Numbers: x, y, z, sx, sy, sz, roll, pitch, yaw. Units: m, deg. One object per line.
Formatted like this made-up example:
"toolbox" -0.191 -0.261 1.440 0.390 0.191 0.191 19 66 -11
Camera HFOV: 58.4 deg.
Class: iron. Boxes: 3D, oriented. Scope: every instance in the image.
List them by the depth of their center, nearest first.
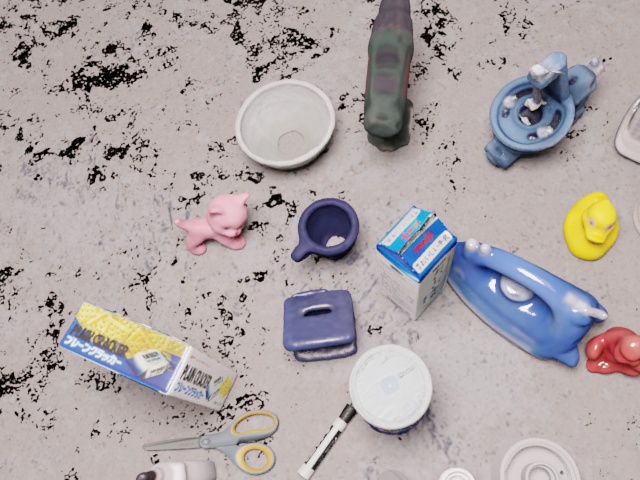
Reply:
"iron" 0.269 0.058 0.795 0.257 0.141 0.119 33 76 18

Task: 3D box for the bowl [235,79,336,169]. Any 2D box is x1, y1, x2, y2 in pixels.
"bowl" -0.053 -0.183 0.968 0.167 0.075 0.167 -2 68 7

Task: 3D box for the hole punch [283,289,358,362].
"hole punch" -0.003 0.119 0.834 0.108 0.091 0.101 -9 68 4

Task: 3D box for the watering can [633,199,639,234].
"watering can" 0.510 -0.070 0.785 0.101 0.194 0.172 -41 69 -9

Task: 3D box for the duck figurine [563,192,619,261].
"duck figurine" 0.407 -0.030 0.842 0.077 0.086 0.104 15 71 13

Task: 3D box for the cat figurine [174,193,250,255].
"cat figurine" -0.164 -0.031 0.899 0.127 0.118 0.067 -10 68 4

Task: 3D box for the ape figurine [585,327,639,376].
"ape figurine" 0.406 0.149 0.768 0.077 0.092 0.076 38 78 19

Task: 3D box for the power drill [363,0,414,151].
"power drill" 0.109 -0.246 0.899 0.075 0.208 0.229 4 69 9

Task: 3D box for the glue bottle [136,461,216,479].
"glue bottle" -0.195 0.306 0.740 0.078 0.173 0.037 -15 67 2

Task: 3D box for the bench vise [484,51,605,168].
"bench vise" 0.337 -0.226 0.856 0.121 0.220 0.207 32 76 18

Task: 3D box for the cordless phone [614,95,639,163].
"cordless phone" 0.530 -0.178 0.830 0.147 0.185 0.094 25 74 16

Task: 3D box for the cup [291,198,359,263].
"cup" 0.008 0.003 0.876 0.118 0.095 0.091 -42 69 -9
